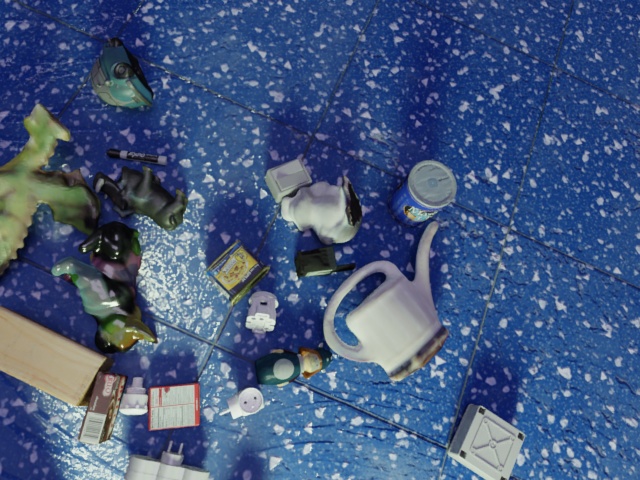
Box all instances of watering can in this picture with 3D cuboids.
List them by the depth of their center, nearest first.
[{"bbox_3d":[0.172,0.128,1.032,0.351,0.102,0.225,-37,83,-18],"label":"watering can"}]

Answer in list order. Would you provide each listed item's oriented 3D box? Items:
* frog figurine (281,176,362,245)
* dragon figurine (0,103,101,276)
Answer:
[{"bbox_3d":[0.003,-0.054,1.082,0.158,0.122,0.138,-15,82,22],"label":"frog figurine"},{"bbox_3d":[-0.534,-0.045,0.949,0.243,0.122,0.411,-2,89,-6],"label":"dragon figurine"}]
